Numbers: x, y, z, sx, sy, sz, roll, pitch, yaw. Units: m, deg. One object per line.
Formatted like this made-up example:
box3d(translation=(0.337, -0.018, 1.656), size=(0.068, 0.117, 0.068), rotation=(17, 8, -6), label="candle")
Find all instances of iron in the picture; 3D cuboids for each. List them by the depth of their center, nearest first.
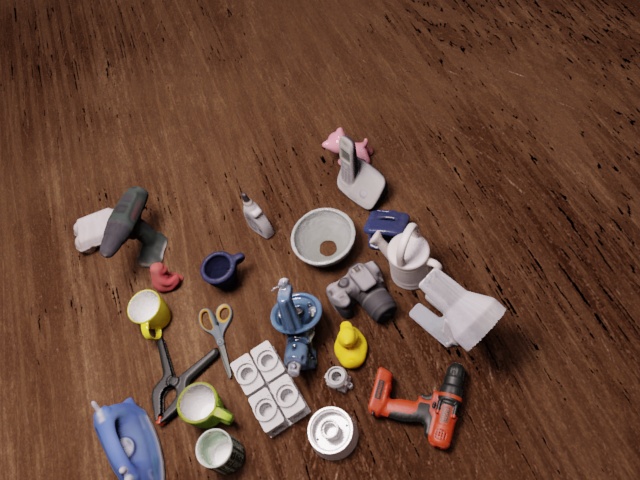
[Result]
box3d(translation=(-0.425, 0.464, 1.251), size=(0.119, 0.142, 0.257), rotation=(-34, 59, -8), label="iron")

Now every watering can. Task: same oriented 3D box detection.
box3d(translation=(0.198, 0.031, 1.332), size=(0.172, 0.194, 0.101), rotation=(2, 61, 14), label="watering can")

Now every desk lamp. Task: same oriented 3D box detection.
box3d(translation=(0.286, 0.155, 1.228), size=(0.118, 0.214, 0.202), rotation=(-44, 60, -14), label="desk lamp")

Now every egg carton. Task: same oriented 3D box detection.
box3d(translation=(-0.624, -0.027, 1.628), size=(0.150, 0.069, 0.107), rotation=(-22, 58, 0), label="egg carton")

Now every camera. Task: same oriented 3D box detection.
box3d(translation=(0.105, 0.132, 1.349), size=(0.143, 0.101, 0.136), rotation=(-33, 58, -7), label="camera")

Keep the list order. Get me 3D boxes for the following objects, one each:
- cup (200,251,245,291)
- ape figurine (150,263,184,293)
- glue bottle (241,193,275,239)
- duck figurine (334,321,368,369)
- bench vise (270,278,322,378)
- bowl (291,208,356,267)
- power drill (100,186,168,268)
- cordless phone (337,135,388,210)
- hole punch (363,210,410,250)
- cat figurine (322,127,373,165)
box3d(translation=(-0.235, 0.081, 1.460), size=(0.118, 0.095, 0.091), rotation=(-30, 58, -6), label="cup")
box3d(translation=(-0.411, 0.091, 1.497), size=(0.076, 0.092, 0.077), rotation=(-36, 59, -9), label="ape figurine")
box3d(translation=(-0.171, -0.070, 1.488), size=(0.078, 0.173, 0.037), rotation=(34, 73, 28), label="glue bottle")
box3d(translation=(0.066, 0.236, 1.306), size=(0.077, 0.086, 0.104), rotation=(-10, 58, 7), label="duck figurine")
box3d(translation=(-0.048, 0.189, 1.280), size=(0.121, 0.220, 0.207), rotation=(-20, 58, 1), label="bench vise")
box3d(translation=(0.013, 0.005, 1.460), size=(0.167, 0.075, 0.167), rotation=(-6, 59, 10), label="bowl")
box3d(translation=(-0.485, -0.015, 1.506), size=(0.075, 0.209, 0.229), rotation=(-1, 60, 12), label="power drill")
box3d(translation=(0.103, -0.178, 1.482), size=(0.094, 0.185, 0.147), rotation=(-44, 60, -14), label="cordless phone")
box3d(translation=(0.167, -0.035, 1.439), size=(0.108, 0.091, 0.101), rotation=(6, 62, 16), label="hole punch")
box3d(translation=(0.075, -0.261, 1.577), size=(0.127, 0.118, 0.067), rotation=(3, 61, 15), label="cat figurine")
